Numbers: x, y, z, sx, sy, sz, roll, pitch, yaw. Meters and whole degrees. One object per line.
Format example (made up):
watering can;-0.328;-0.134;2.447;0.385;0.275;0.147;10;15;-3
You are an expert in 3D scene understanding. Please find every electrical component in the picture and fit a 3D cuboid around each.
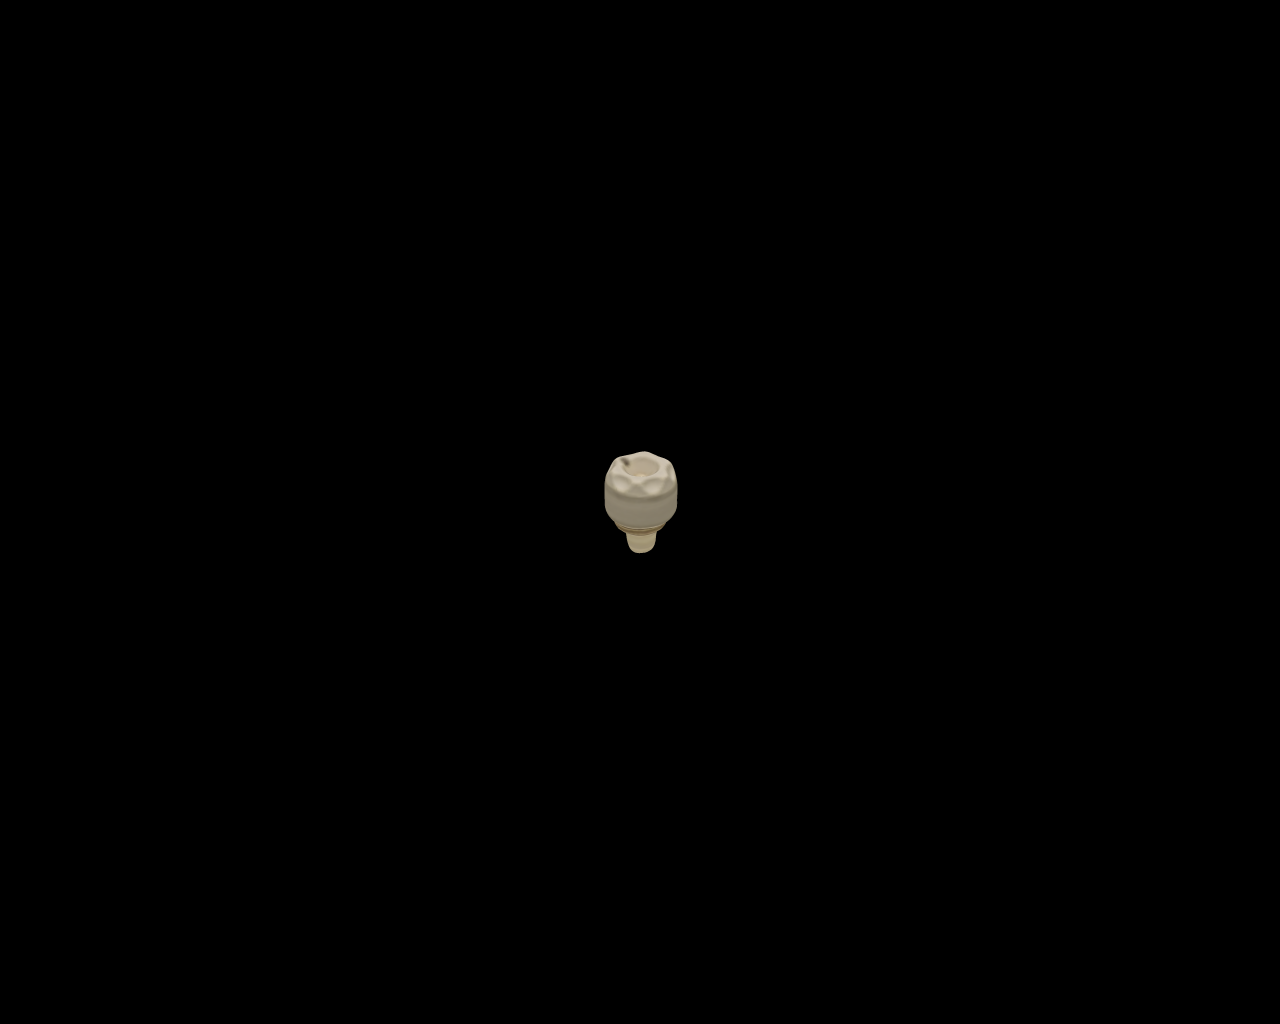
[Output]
electrical component;0.001;-0.003;0.650;0.043;0.062;0.043;0;33;0
